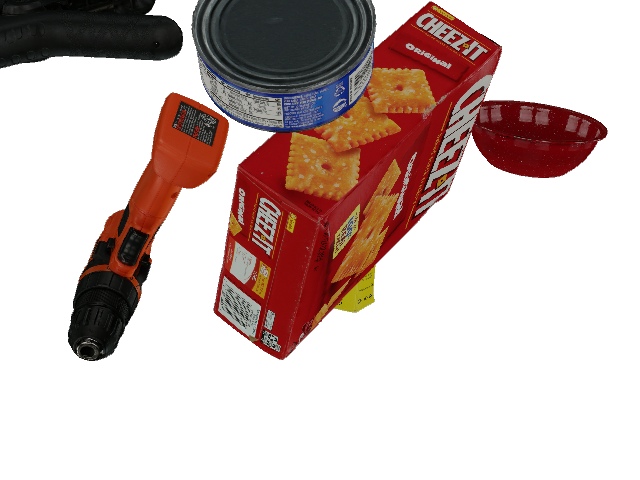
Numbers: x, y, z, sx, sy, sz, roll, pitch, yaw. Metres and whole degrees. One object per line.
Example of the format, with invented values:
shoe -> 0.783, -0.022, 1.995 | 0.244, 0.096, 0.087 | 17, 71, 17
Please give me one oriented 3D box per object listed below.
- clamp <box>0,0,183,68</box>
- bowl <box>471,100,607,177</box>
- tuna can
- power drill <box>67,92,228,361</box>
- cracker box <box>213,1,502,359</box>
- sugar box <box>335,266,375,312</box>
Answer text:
clamp -> -0.169, -0.130, 0.641 | 0.171, 0.039, 0.120 | -3, 22, -6
bowl -> 0.238, -0.112, 1.209 | 0.162, 0.055, 0.162 | 5, 23, -2
tuna can -> -0.017, -0.093, 0.507 | 0.086, 0.086, 0.034 | 0, -33, 1
power drill -> -0.144, -0.013, 0.863 | 0.057, 0.188, 0.184 | 26, 30, -16
cracker box -> 0.026, -0.039, 0.730 | 0.072, 0.164, 0.213 | 36, 55, 15
sugar box -> 0.008, -0.028, 1.000 | 0.093, 0.176, 0.048 | 10, 17, 27
